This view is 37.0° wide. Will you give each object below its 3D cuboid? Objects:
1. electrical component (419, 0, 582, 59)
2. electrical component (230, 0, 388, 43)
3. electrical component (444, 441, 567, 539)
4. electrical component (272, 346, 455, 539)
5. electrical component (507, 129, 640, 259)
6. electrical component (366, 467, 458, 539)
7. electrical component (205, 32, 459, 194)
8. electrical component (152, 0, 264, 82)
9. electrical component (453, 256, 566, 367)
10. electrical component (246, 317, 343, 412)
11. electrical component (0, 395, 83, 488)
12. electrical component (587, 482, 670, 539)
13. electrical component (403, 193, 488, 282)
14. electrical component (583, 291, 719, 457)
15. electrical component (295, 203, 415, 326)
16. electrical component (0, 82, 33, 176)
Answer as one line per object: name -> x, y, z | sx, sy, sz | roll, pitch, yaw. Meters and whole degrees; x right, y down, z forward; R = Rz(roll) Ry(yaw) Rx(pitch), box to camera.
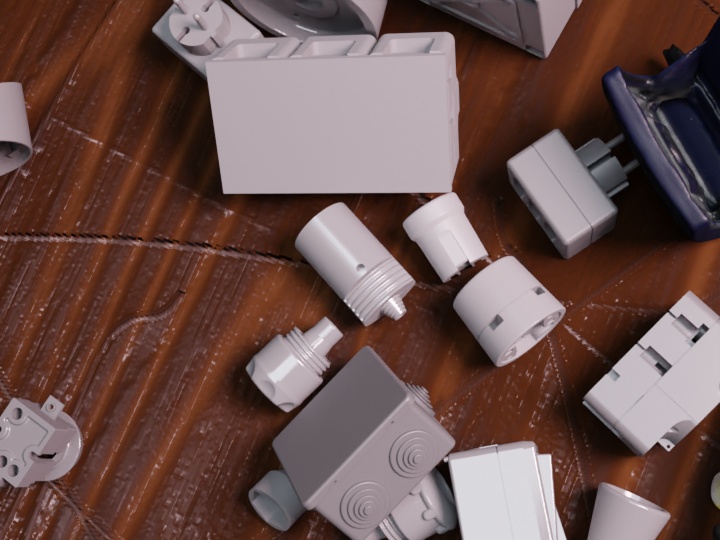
electrical component -> 0.082, -0.195, 0.684 | 0.109, 0.109, 0.056 | 29, 89, 15
electrical component -> -0.029, -0.196, 0.710 | 0.108, 0.108, 0.060 | 17, 77, 14
electrical component -> 0.091, 0.152, 0.639 | 0.061, 0.061, 0.096 | -11, 77, 9
electrical component -> 0.002, 0.105, 0.650 | 0.099, 0.100, 0.048 | -46, 113, 0
electrical component -> 0.143, -0.057, 0.677 | 0.077, 0.047, 0.065 | -34, 75, 3
electrical component -> 0.026, 0.149, 0.663 | 0.062, 0.048, 0.048 | -31, 75, 11
electrical component -> -0.014, -0.102, 0.695 | 0.150, 0.061, 0.089 | 0, 116, 11
electrical component -> -0.105, -0.162, 0.731 | 0.066, 0.077, 0.047 | 41, 89, 16
electrical component -> 0.091, 0.025, 0.668 | 0.055, 0.055, 0.047 | -40, 71, 2
electrical component -> -0.039, 0.057, 0.693 | 0.062, 0.043, 0.043 | -44, 75, -1
electrical component -> -0.214, 0.114, 0.709 | 0.048, 0.055, 0.066 | 32, 87, 15
electrical component -> 0.150, 0.164, 0.636 | 0.044, 0.044, 0.065 | 23, 89, 14
electrical component -> 0.056, -0.020, 0.692 | 0.040, 0.040, 0.046 | -32, 81, 4
electrical component -> 0.185, 0.066, 0.643 | 0.089, 0.050, 0.056 | -45, 74, 0
electrical component -> 0.000, 0.000, 0.696 | 0.043, 0.043, 0.081 | -42, 75, 1
electrical component -> -0.278, -0.096, 0.744 | 0.099, 0.099, 0.064 | -19, 82, 7
